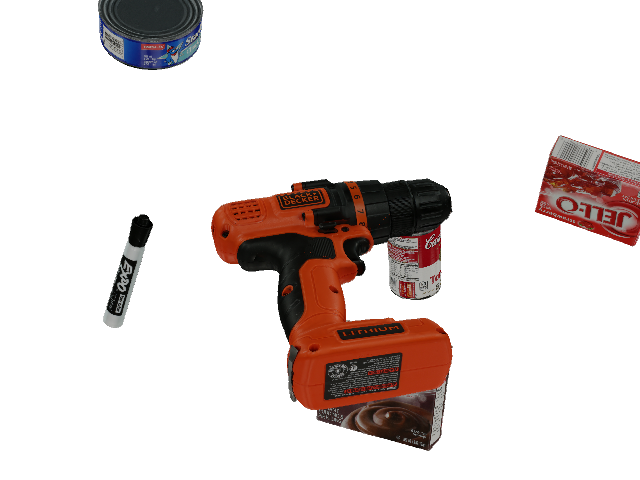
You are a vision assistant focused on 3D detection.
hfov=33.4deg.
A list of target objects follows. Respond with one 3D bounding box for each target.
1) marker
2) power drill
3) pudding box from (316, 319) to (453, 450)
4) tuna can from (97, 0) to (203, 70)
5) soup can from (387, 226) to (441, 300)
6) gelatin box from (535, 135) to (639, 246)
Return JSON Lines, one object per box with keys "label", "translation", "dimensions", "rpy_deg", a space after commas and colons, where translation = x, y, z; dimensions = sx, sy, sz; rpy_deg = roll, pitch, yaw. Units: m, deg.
{"label": "marker", "translation": [-0.174, 0.028, 0.968], "dimensions": [0.020, 0.121, 0.020], "rpy_deg": [16, 30, -10]}
{"label": "power drill", "translation": [0.027, 0.026, 0.750], "dimensions": [0.184, 0.057, 0.188], "rpy_deg": [-10, 40, -10]}
{"label": "pudding box", "translation": [0.055, 0.125, 0.943], "dimensions": [0.114, 0.090, 0.039], "rpy_deg": [11, 17, 22]}
{"label": "tuna can", "translation": [-0.141, -0.181, 0.887], "dimensions": [0.086, 0.086, 0.034], "rpy_deg": [0, -41, -9]}
{"label": "soup can", "translation": [0.116, 0.015, 1.328], "dimensions": [0.068, 0.102, 0.068], "rpy_deg": [-4, 34, 2]}
{"label": "gelatin box", "translation": [0.228, -0.040, 0.881], "dimensions": [0.089, 0.030, 0.073], "rpy_deg": [22, -34, 16]}
